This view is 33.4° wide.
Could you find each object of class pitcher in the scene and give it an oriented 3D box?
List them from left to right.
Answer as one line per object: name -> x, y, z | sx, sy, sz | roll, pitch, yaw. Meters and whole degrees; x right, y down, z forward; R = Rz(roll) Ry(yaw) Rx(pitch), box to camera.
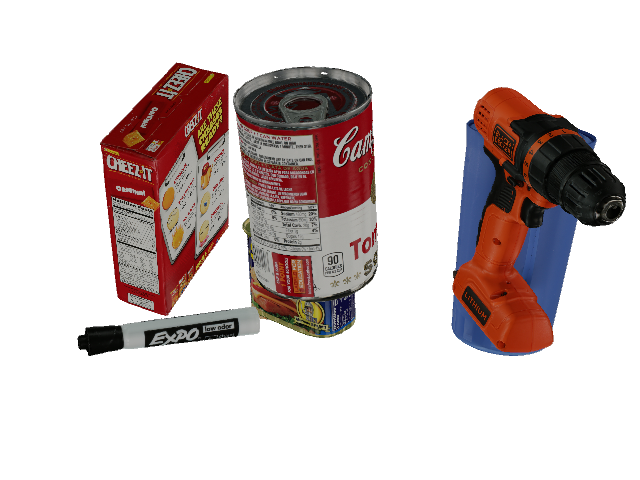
pitcher -> 0.206, -0.003, 1.127 | 0.148, 0.243, 0.145 | -9, 22, -39

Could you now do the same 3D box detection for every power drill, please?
power drill -> 0.167, -0.007, 0.843 | 0.057, 0.188, 0.184 | -3, 31, -18

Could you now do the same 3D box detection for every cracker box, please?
cracker box -> -0.160, -0.054, 1.133 | 0.072, 0.214, 0.164 | 16, 43, 14

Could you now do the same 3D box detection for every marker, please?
marker -> -0.100, 0.060, 0.712 | 0.121, 0.020, 0.020 | -6, 2, -19

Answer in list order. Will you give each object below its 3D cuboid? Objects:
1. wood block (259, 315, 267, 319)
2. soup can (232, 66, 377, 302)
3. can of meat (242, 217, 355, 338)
wood block -> -0.028, -0.005, 1.381 | 0.090, 0.206, 0.090 | 6, 24, 3
soup can -> -0.006, -0.028, 0.542 | 0.068, 0.102, 0.068 | -3, 31, 2
can of meat -> -0.017, 0.028, 0.918 | 0.102, 0.084, 0.057 | 21, 35, 36
